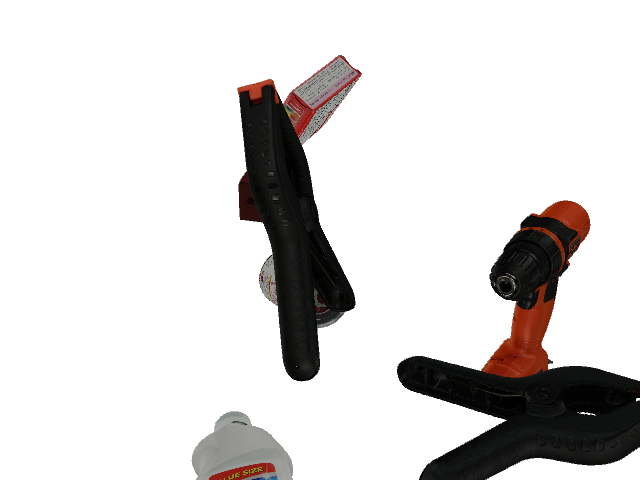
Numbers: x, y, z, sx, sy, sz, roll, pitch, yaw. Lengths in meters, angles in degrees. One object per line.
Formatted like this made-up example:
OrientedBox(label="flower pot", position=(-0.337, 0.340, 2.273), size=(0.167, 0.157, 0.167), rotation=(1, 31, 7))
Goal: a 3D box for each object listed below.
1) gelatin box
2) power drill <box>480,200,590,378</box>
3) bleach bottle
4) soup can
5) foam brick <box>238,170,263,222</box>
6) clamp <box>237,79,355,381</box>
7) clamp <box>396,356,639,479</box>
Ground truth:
OrientedBox(label="gelatin box", position=(-0.010, -0.120, 0.960), size=(0.089, 0.030, 0.073), rotation=(-45, -4, -44))
OrientedBox(label="power drill", position=(0.192, 0.068, 1.002), size=(0.057, 0.188, 0.184), rotation=(24, 31, 24))
OrientedBox(label="bleach bottle", position=(-0.062, 0.212, 0.756), size=(0.102, 0.068, 0.251), rotation=(-6, 30, -6))
OrientedBox(label="soup can", position=(-0.019, 0.052, 1.197), size=(0.068, 0.068, 0.102), rotation=(0, 11, -26))
OrientedBox(label="foam brick", position=(-0.060, -0.056, 1.341), size=(0.078, 0.053, 0.051), rotation=(6, 28, 11))
OrientedBox(label="clamp", position=(-0.018, -0.015, 0.798), size=(0.036, 0.210, 0.164), rotation=(-12, 5, 14))
OrientedBox(label="clamp", position=(0.131, 0.115, 0.660), size=(0.171, 0.039, 0.120), rotation=(-1, 37, 7))
